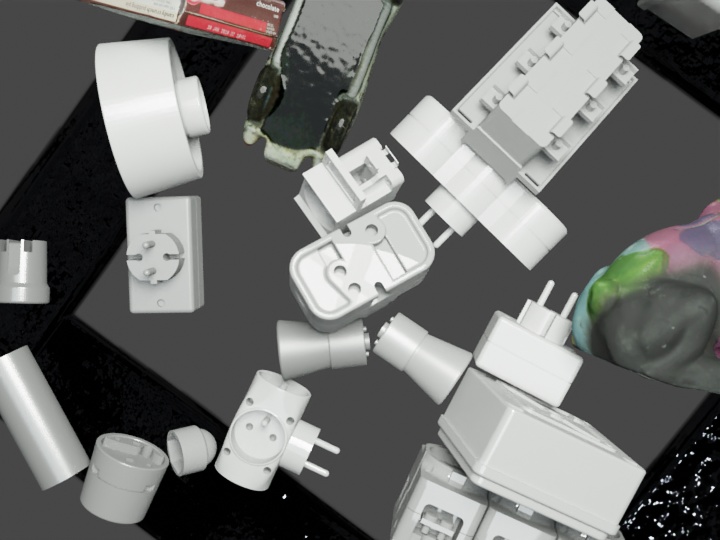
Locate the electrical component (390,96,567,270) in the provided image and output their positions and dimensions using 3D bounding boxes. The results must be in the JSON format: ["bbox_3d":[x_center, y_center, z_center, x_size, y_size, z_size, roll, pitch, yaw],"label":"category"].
[{"bbox_3d":[0.071,-0.049,0.758,0.138,0.052,0.073,44,96,0],"label":"electrical component"}]

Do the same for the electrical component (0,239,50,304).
[{"bbox_3d":[-0.249,0.001,0.791,0.040,0.040,0.046,1,88,4],"label":"electrical component"}]

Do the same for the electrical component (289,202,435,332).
[{"bbox_3d":[0.000,0.000,0.751,0.095,0.059,0.053,-29,79,-10],"label":"electrical component"}]

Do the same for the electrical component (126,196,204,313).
[{"bbox_3d":[-0.143,-0.010,0.764,0.047,0.075,0.083,-1,95,4],"label":"electrical component"}]

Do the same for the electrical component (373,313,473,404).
[{"bbox_3d":[0.043,0.061,0.776,0.065,0.044,0.044,34,96,5],"label":"electrical component"}]

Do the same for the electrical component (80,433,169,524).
[{"bbox_3d":[-0.175,0.154,0.791,0.055,0.055,0.047,22,99,2],"label":"electrical component"}]

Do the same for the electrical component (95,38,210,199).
[{"bbox_3d":[-0.137,-0.108,0.742,0.060,0.108,0.108,-12,94,-1],"label":"electrical component"}]

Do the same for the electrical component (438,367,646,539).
[{"bbox_3d":[0.120,0.122,0.731,0.109,0.108,0.056,26,94,-12],"label":"electrical component"}]

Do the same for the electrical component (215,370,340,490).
[{"bbox_3d":[-0.055,0.124,0.785,0.079,0.044,0.077,25,96,1],"label":"electrical component"}]

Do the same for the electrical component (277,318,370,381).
[{"bbox_3d":[-0.026,0.055,0.779,0.065,0.044,0.044,-6,94,-1],"label":"electrical component"}]

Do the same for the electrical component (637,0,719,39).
[{"bbox_3d":[0.229,-0.203,0.705,0.057,0.113,0.078,33,96,-2],"label":"electrical component"}]

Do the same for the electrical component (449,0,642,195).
[{"bbox_3d":[0.130,-0.121,0.718,0.079,0.063,0.121,43,68,-1],"label":"electrical component"}]

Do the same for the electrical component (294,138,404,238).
[{"bbox_3d":[-0.006,-0.057,0.753,0.064,0.081,0.042,-31,81,-19],"label":"electrical component"}]

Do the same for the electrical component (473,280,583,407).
[{"bbox_3d":[0.127,0.046,0.765,0.066,0.047,0.076,27,95,1],"label":"electrical component"}]

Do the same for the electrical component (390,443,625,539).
[{"bbox_3d":[0.103,0.183,0.756,0.150,0.089,0.061,24,96,2],"label":"electrical component"}]
